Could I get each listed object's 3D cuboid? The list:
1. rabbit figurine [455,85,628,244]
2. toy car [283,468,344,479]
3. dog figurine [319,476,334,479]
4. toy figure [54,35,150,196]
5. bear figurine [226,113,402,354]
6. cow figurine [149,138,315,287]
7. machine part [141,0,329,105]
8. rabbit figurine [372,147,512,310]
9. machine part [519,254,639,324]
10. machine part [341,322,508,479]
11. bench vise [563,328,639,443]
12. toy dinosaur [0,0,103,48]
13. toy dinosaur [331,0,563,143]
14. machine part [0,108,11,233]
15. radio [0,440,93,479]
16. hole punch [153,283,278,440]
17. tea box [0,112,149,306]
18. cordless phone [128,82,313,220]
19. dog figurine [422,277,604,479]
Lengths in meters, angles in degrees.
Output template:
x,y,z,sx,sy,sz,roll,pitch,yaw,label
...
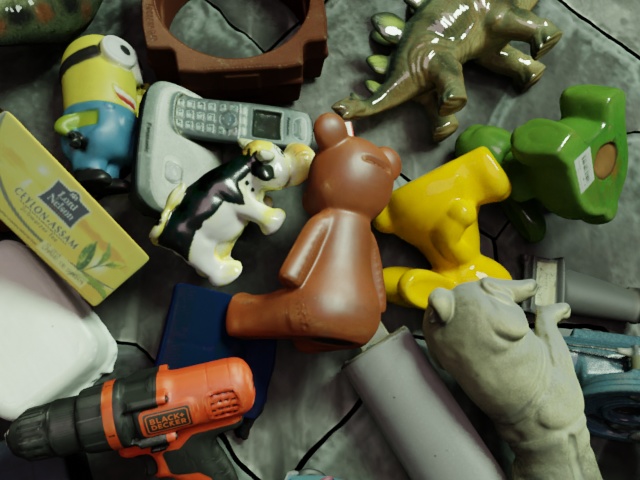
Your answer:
x,y,z,sx,sy,sz,roll,pitch,yaw,label
0.230,-0.083,0.577,0.121,0.170,0.159,-47,123,-15,rabbit figurine
0.031,0.263,0.459,0.162,0.103,0.109,25,70,1,toy car
-0.083,0.229,0.372,0.219,0.108,0.191,-36,86,-13,dog figurine
-0.237,-0.137,0.574,0.089,0.082,0.180,0,74,-7,toy figure
0.002,-0.002,0.492,0.120,0.132,0.196,19,65,-40,bear figurine
-0.082,-0.044,0.515,0.098,0.068,0.167,43,83,-32,cow figurine
-0.098,-0.257,0.624,0.201,0.087,0.201,-6,74,-7,machine part
0.136,0.013,0.547,0.162,0.122,0.173,-32,97,-17,rabbit figurine
0.286,0.059,0.585,0.139,0.039,0.084,9,63,0,machine part
0.096,0.172,0.508,0.079,0.079,0.243,-30,78,-14,machine part
0.328,0.177,0.496,0.224,0.128,0.241,12,54,6,bench vise
-0.290,-0.289,0.566,0.192,0.131,0.405,24,68,-29,toy dinosaur
0.190,-0.268,0.649,0.471,0.105,0.199,-33,75,-19,toy dinosaur
-0.366,-0.064,0.513,0.179,0.056,0.179,-3,98,-23,machine part
-0.246,0.279,0.442,0.131,0.073,0.229,-19,76,-12,radio
-0.099,0.106,0.506,0.116,0.092,0.142,11,68,-6,hole punch
-0.245,-0.026,0.491,0.068,0.098,0.169,-46,115,-16,tea box
-0.099,-0.084,0.571,0.184,0.088,0.146,3,71,-9,cordless phone
0.164,0.141,0.459,0.172,0.121,0.191,15,50,-22,dog figurine
